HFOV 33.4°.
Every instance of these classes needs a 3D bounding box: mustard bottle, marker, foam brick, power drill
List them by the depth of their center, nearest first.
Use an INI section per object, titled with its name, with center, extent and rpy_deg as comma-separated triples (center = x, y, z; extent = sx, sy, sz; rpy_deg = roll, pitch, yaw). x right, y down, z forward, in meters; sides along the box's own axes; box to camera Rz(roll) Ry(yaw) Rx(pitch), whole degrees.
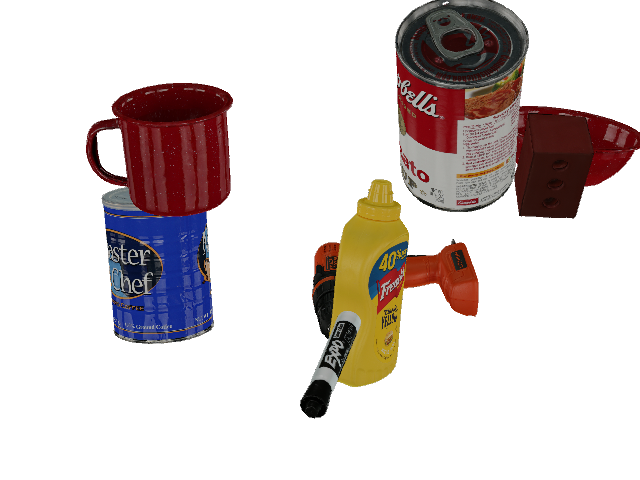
[marker]
center = 0.008, 0.088, 0.762
extent = 0.020, 0.020, 0.121
rpy_deg = 0, 26, 15
[foam brick]
center = 0.204, -0.065, 0.938
extent = 0.053, 0.051, 0.078
rpy_deg = 3, -44, 1
[mustard bottle]
center = 0.048, 0.036, 1.017
extent = 0.058, 0.192, 0.096
rpy_deg = 14, 18, 29
[power drill]
center = 0.083, 0.055, 1.228
extent = 0.187, 0.057, 0.184
rpy_deg = -1, 28, -1

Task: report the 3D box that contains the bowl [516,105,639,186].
[bowl]
center = 0.270, -0.100, 1.176
extent = 0.162, 0.055, 0.162
rpy_deg = 6, 23, -3

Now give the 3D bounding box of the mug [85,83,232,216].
[mug]
center = -0.125, -0.070, 0.839
extent = 0.117, 0.081, 0.093
rpy_deg = -4, 27, -4

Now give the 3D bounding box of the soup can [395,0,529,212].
[soup can]
center = 0.076, -0.072, 0.583
extent = 0.068, 0.068, 0.102
rpy_deg = 0, -38, 6

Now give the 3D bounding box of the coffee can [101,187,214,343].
[coffee can]
center = -0.162, 0.021, 1.069
extent = 0.103, 0.140, 0.103
rpy_deg = -2, 14, 0
